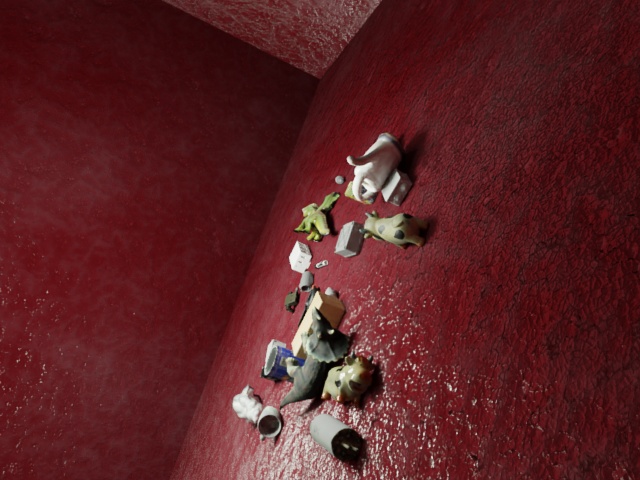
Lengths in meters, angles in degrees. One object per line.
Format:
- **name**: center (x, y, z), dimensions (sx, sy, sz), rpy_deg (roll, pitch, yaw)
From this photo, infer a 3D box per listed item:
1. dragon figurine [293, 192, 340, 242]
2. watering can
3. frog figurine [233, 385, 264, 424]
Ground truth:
- **dragon figurine**: center (0.007, -0.113, 2.253), dimensions (0.245, 0.121, 0.409), rpy_deg (-62, 23, -13)
- **watering can**: center (0.173, -0.242, 1.612), dimensions (0.226, 0.105, 0.343), rpy_deg (-54, -19, -8)
- **frog figurine**: center (-0.278, 0.671, 2.027), dimensions (0.162, 0.123, 0.135), rpy_deg (-119, 19, -61)
